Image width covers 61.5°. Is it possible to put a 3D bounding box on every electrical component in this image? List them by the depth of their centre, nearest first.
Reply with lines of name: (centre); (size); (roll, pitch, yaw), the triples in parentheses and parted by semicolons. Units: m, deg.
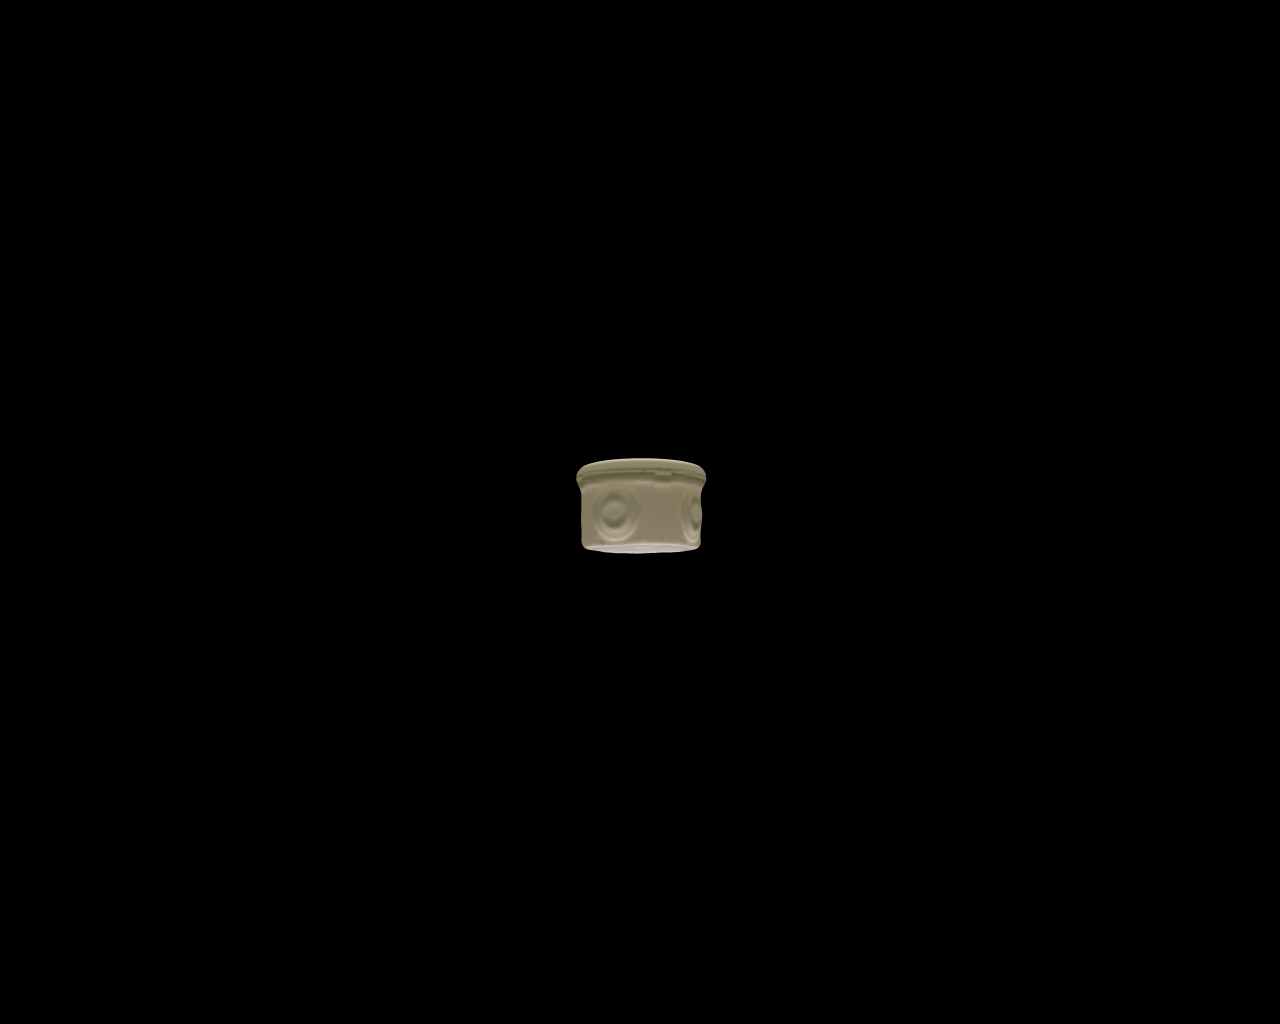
electrical component: (0.001, -0.003, 0.650); (0.080, 0.051, 0.080); (0, -7, 0)
